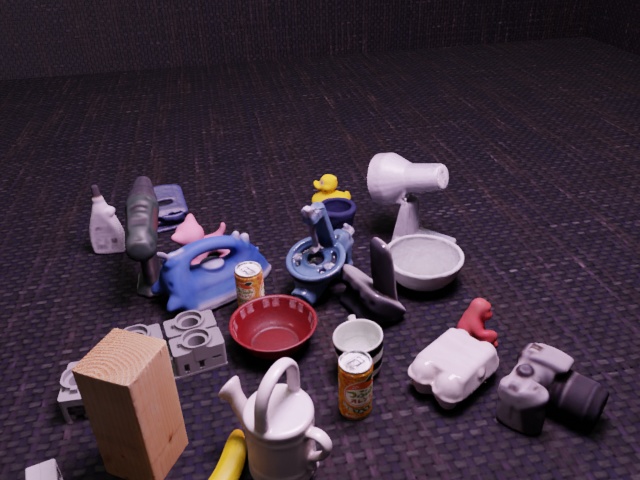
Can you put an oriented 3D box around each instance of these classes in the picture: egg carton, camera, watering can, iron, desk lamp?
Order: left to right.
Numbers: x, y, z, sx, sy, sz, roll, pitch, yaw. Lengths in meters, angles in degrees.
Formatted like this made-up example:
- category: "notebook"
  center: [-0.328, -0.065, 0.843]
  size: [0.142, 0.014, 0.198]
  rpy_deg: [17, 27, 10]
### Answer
- category: "iron"
  center: [-0.216, 0.048, 1.179]
  size: [0.259, 0.141, 0.118]
  rpy_deg: [-23, 37, -31]
- category: "watering can"
  center: [-0.064, 0.247, 0.795]
  size: [0.172, 0.194, 0.101]
  rpy_deg: [4, 32, 9]
- category: "desk lamp"
  center: [0.212, -0.087, 1.312]
  size: [0.202, 0.214, 0.118]
  rpy_deg: [19, 37, 30]
- category: "egg carton"
  center: [0.225, 0.213, 0.958]
  size: [0.107, 0.069, 0.151]
  rpy_deg: [26, 41, 37]
- category: "camera"
  center: [0.365, 0.233, 0.889]
  size: [0.136, 0.101, 0.143]
  rpy_deg: [23, 39, 34]

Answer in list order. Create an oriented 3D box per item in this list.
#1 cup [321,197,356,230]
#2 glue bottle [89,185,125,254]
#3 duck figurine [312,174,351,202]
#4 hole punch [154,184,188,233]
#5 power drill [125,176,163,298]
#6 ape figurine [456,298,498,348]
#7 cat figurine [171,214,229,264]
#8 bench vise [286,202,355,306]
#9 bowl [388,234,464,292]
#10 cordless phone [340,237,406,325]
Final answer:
- category: "cup"
  center: [0.032, -0.037, 1.351]
  size: [0.091, 0.095, 0.118]
  rpy_deg: [22, 38, 33]
- category: "glue bottle"
  center: [-0.498, -0.048, 1.317]
  size: [0.078, 0.173, 0.037]
  rpy_deg: [-3, 31, -1]
- category: "duck figurine"
  center: [0.029, -0.131, 1.515]
  size: [0.104, 0.086, 0.077]
  rpy_deg: [6, 32, 12]
- category: "hole punch"
  center: [-0.388, -0.081, 1.446]
  size: [0.109, 0.091, 0.100]
  rpy_deg: [-14, 34, -20]
- category: "power drill"
  center: [-0.361, 0.002, 1.196]
  size: [0.076, 0.209, 0.229]
  rpy_deg: [-8, 32, -10]
- category: "ape figurine"
  center: [0.288, 0.147, 1.041]
  size: [0.076, 0.092, 0.078]
  rpy_deg: [2, 32, 6]
- category: "cat figurine"
  center: [-0.269, -0.005, 1.290]
  size: [0.128, 0.118, 0.067]
  rpy_deg: [-13, 33, -18]
- category: "bench vise"
  center: [-0.001, 0.003, 1.167]
  size: [0.121, 0.220, 0.207]
  rpy_deg: [6, 32, 12]
- category: "bowl"
  center: [0.216, 0.059, 1.206]
  size: [0.167, 0.075, 0.167]
  rpy_deg: [-1, 31, 1]
- category: "cordless phone"
  center: [0.099, 0.060, 1.102]
  size: [0.094, 0.185, 0.147]
  rpy_deg: [-20, 36, -27]
